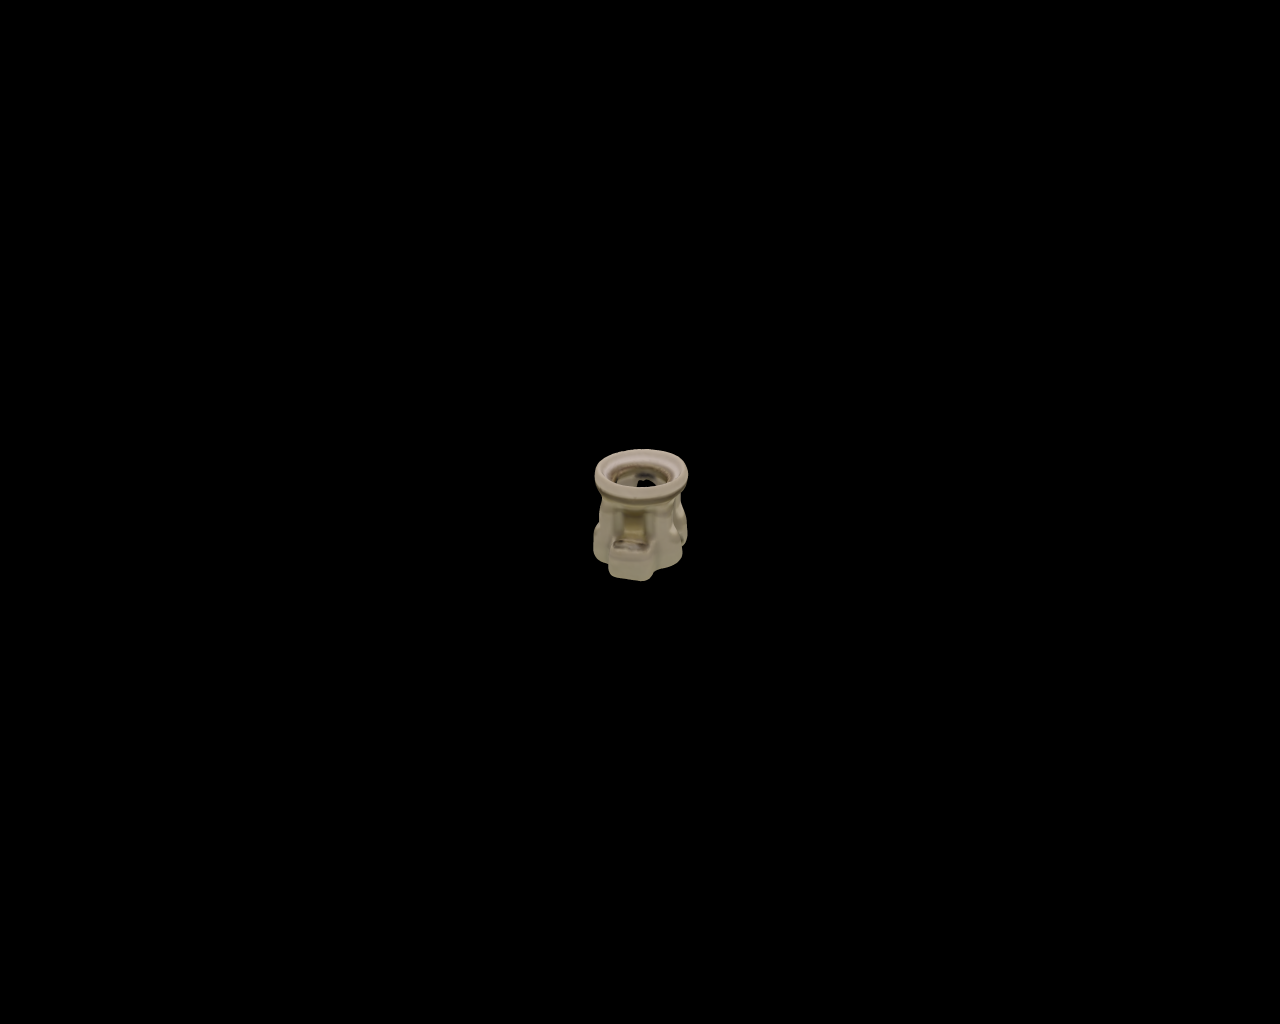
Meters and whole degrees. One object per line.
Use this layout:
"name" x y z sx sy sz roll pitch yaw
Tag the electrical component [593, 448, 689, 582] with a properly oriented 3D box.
"electrical component" 0.001 -0.003 0.650 0.058 0.056 0.078 5 29 10
